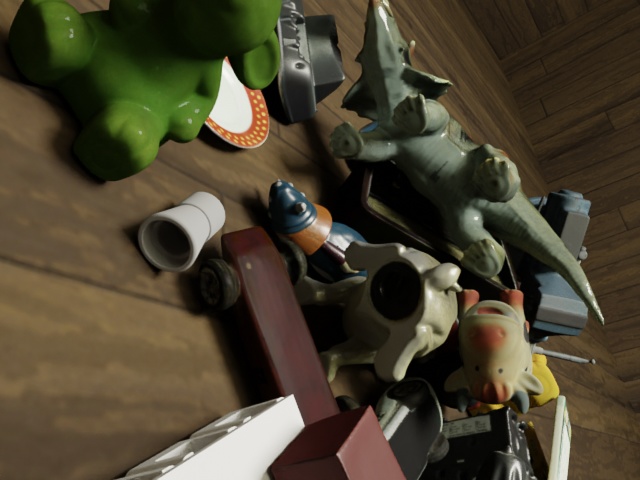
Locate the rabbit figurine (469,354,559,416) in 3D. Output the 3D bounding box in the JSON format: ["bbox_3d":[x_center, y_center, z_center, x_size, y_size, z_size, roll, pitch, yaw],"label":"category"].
[{"bbox_3d":[0.261,0.162,0.784,0.173,0.122,0.162,52,32,17],"label":"rabbit figurine"}]

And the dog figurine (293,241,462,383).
[{"bbox_3d":[0.093,0.072,0.522,0.190,0.172,0.121,12,69,-47],"label":"dog figurine"}]

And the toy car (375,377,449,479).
[{"bbox_3d":[0.061,0.193,0.476,0.202,0.056,0.073,-30,101,-54],"label":"toy car"}]

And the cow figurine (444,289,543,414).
[{"bbox_3d":[0.174,0.116,0.541,0.194,0.086,0.127,50,39,-58],"label":"cow figurine"}]

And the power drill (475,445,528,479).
[{"bbox_3d":[0.079,0.263,0.386,0.207,0.086,0.232,26,72,-46],"label":"power drill"}]

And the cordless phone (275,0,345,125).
[{"bbox_3d":[-0.069,-0.225,0.588,0.184,0.089,0.146,18,53,-39],"label":"cordless phone"}]

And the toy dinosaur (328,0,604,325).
[{"bbox_3d":[0.150,-0.082,0.600,0.405,0.131,0.192,49,33,4],"label":"toy dinosaur"}]

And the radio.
[{"bbox_3d":[0.127,-0.004,0.651,0.229,0.073,0.131,30,39,-17],"label":"radio"}]

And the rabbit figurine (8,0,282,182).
[{"bbox_3d":[-0.087,-0.131,0.371,0.121,0.170,0.159,63,29,-4],"label":"rabbit figurine"}]

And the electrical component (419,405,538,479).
[{"bbox_3d":[0.154,0.245,0.535,0.058,0.115,0.134,42,41,-30],"label":"electrical component"}]

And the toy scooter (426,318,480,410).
[{"bbox_3d":[0.167,0.120,0.698,0.135,0.075,0.184,-13,75,-60],"label":"toy scooter"}]

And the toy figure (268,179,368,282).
[{"bbox_3d":[0.000,-0.002,0.531,0.154,0.064,0.058,37,70,-36],"label":"toy figure"}]

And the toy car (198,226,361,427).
[{"bbox_3d":[-0.031,0.088,0.417,0.089,0.053,0.202,-18,83,-42],"label":"toy car"}]

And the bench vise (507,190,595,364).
[{"bbox_3d":[0.288,0.037,0.738,0.241,0.129,0.223,-108,-162,-78],"label":"bench vise"}]

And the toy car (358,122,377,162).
[{"bbox_3d":[0.118,-0.095,0.757,0.103,0.109,0.161,-53,124,-77],"label":"toy car"}]

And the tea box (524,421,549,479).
[{"bbox_3d":[0.238,0.303,0.679,0.169,0.068,0.098,-2,71,-58],"label":"tea box"}]
